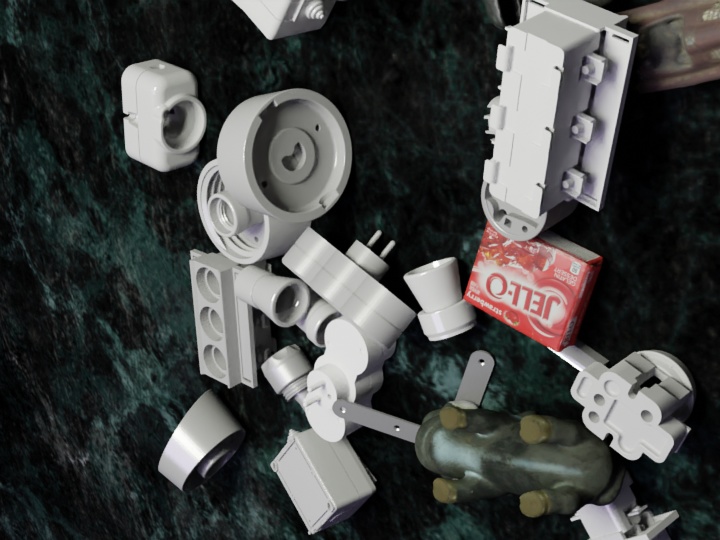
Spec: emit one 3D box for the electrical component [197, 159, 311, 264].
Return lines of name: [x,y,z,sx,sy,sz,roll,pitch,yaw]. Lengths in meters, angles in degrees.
electrical component: [-0.103,-0.057,0.974,0.108,0.060,0.108,22,123,38]

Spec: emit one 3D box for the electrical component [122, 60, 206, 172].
electrical component: [-0.186,-0.145,1.024,0.059,0.054,0.095,26,125,36]

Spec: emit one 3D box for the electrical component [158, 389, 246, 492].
electrical component: [-0.170,0.182,1.133,0.064,0.099,0.099,43,134,15]

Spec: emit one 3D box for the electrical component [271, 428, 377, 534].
electrical component: [-0.036,0.190,1.026,0.096,0.061,0.061,58,139,20]

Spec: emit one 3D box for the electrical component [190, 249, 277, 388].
electrical component: [-0.121,0.042,1.039,0.079,0.063,0.121,20,122,39]

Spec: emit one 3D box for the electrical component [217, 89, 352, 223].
electrical component: [-0.067,-0.095,0.888,0.060,0.108,0.108,11,116,50]

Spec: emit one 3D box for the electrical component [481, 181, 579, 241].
electrical component: [0.121,-0.053,0.754,0.055,0.047,0.055,22,123,38]

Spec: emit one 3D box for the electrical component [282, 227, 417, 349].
electrical component: [0.000,0.000,0.898,0.073,0.052,0.138,-51,49,0]

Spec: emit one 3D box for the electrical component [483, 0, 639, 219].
electrical component: [0.118,-0.097,0.660,0.079,0.063,0.121,33,139,33]

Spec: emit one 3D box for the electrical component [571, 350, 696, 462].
electrical component: [0.194,0.089,0.738,0.078,0.057,0.058,39,132,27]

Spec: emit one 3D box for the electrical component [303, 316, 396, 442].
electrical component: [-0.022,0.099,0.954,0.052,0.074,0.138,39,133,27]

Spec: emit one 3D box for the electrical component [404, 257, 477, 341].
electrical component: [0.064,0.023,0.851,0.045,0.045,0.055,-14,98,48]

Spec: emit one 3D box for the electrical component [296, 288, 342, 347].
electrical component: [-0.040,0.042,0.973,0.046,0.040,0.040,37,132,37]

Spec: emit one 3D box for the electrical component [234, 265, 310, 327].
electrical component: [-0.081,0.020,0.958,0.065,0.044,0.044,23,124,43]

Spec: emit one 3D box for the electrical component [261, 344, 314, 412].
electrical component: [-0.061,0.105,1.021,0.062,0.043,0.043,55,138,10]

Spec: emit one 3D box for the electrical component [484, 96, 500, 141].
electrical component: [0.114,-0.103,0.745,0.046,0.040,0.040,14,118,49]

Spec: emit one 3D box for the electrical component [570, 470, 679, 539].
electrical component: [0.189,0.186,0.801,0.081,0.042,0.063,-35,81,48]

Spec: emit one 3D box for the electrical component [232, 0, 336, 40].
electrical component: [-0.062,-0.225,0.851,0.096,0.062,0.061,51,137,16]
